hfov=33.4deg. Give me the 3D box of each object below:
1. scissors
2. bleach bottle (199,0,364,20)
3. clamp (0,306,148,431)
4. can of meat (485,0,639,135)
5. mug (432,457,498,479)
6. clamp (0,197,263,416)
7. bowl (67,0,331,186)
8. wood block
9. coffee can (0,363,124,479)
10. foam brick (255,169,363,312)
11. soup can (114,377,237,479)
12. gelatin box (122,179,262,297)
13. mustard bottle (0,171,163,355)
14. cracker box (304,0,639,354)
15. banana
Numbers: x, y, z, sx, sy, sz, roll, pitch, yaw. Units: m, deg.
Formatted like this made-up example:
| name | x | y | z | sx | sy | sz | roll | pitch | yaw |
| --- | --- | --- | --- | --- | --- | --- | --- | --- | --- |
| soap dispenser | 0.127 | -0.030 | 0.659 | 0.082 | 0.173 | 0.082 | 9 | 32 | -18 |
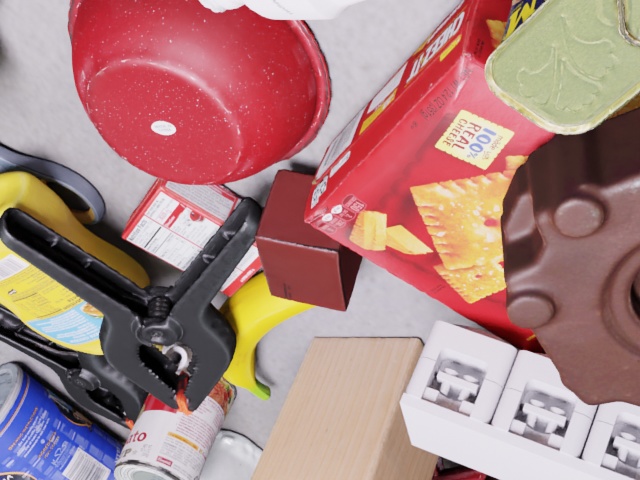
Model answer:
| name | x | y | z | sx | sy | sz | roll | pitch | yaw |
| --- | --- | --- | --- | --- | --- | --- | --- | --- | --- |
| scissors | -0.217 | -0.065 | 0.717 | 0.096 | 0.016 | 0.201 | -3 | 136 | 25 |
| bleach bottle | 0.031 | -0.161 | 0.453 | 0.251 | 0.068 | 0.102 | -16 | 127 | 41 |
| clamp | -0.188 | 0.100 | 0.883 | 0.120 | 0.039 | 0.171 | -12 | 135 | 42 |
| can of meat | 0.123 | -0.108 | 0.451 | 0.057 | 0.084 | 0.102 | 32 | 141 | -13 |
| mug | 0.122 | 0.204 | 0.829 | 0.082 | 0.093 | 0.117 | -26 | 91 | 49 |
| clamp | -0.099 | 0.046 | 0.711 | 0.165 | 0.036 | 0.210 | -6 | 136 | 11 |
| bowl | -0.078 | -0.082 | 0.601 | 0.162 | 0.055 | 0.162 | 14 | 141 | 11 |
| wood block | 0.014 | 0.172 | 0.731 | 0.091 | 0.206 | 0.090 | -2 | 132 | 28 |
| coffee can | -0.257 | 0.193 | 0.972 | 0.103 | 0.102 | 0.140 | -21 | 125 | 41 |
| foam brick | -0.004 | 0.001 | 0.656 | 0.053 | 0.051 | 0.078 | 12 | 152 | 12 |
| soup can | -0.116 | 0.156 | 0.863 | 0.068 | 0.102 | 0.068 | 13 | 142 | 11 |
| gelatin box | -0.078 | -0.007 | 0.710 | 0.089 | 0.030 | 0.073 | 31 | 142 | -13 |
| mustard bottle | -0.177 | 0.032 | 0.758 | 0.096 | 0.058 | 0.191 | -24 | 135 | 23 |
| cracker box | 0.121 | -0.016 | 0.571 | 0.213 | 0.072 | 0.164 | 31 | 141 | -13 |
| banana | -0.040 | 0.059 | 0.768 | 0.069 | 0.037 | 0.198 | 12 | 146 | -16 |
